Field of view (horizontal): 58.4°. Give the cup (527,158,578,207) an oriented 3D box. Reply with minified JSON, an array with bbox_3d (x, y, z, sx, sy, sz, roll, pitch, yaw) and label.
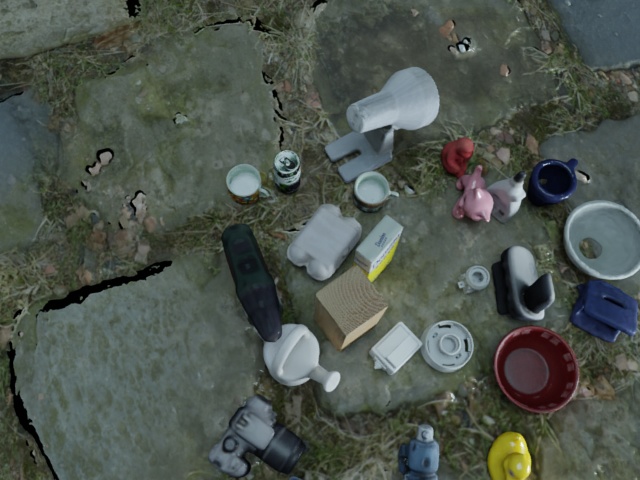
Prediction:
[{"bbox_3d":[0.480,-0.118,1.194,0.118,0.095,0.091,-40,77,-13],"label":"cup"}]

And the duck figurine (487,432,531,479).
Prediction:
[{"bbox_3d":[0.348,0.398,1.024,0.077,0.086,0.104,14,72,3],"label":"duck figurine"}]

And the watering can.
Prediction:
[{"bbox_3d":[-0.043,0.203,1.018,0.172,0.194,0.101,14,72,3],"label":"watering can"}]

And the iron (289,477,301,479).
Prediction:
[{"bbox_3d":[0.015,0.515,0.945,0.119,0.141,0.258,-31,75,-11],"label":"iron"}]

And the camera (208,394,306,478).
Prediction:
[{"bbox_3d":[-0.105,0.365,1.012,0.136,0.101,0.143,33,74,9],"label":"camera"}]

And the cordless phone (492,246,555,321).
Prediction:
[{"bbox_3d":[0.400,0.072,1.081,0.094,0.185,0.147,-6,72,-3],"label":"cordless phone"}]

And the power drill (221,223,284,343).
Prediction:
[{"bbox_3d":[-0.115,0.092,1.045,0.075,0.208,0.229,-21,73,-8],"label":"power drill"}]

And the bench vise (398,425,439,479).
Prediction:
[{"bbox_3d":[0.165,0.419,0.941,0.121,0.220,0.207,-13,72,-6],"label":"bench vise"}]

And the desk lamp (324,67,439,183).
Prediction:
[{"bbox_3d":[0.123,-0.233,1.158,0.203,0.213,0.118,-30,75,-11],"label":"desk lamp"}]

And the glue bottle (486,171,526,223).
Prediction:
[{"bbox_3d":[0.375,-0.095,1.142,0.037,0.173,0.078,-37,76,-13],"label":"glue bottle"}]

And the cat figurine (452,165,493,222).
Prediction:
[{"bbox_3d":[0.317,-0.091,1.168,0.067,0.118,0.128,9,72,1],"label":"cat figurine"}]

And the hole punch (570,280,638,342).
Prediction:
[{"bbox_3d":[0.558,0.132,1.116,0.108,0.091,0.101,26,73,7],"label":"hole punch"}]

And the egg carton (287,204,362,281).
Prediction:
[{"bbox_3d":[0.011,0.004,1.152,0.107,0.069,0.150,34,74,9],"label":"egg carton"}]

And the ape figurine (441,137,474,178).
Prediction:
[{"bbox_3d":[0.298,-0.185,1.212,0.078,0.092,0.076,-33,75,-11],"label":"ape figurine"}]

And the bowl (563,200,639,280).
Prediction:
[{"bbox_3d":[0.567,0.008,1.166,0.167,0.075,0.167,1,72,-2],"label":"bowl"}]
